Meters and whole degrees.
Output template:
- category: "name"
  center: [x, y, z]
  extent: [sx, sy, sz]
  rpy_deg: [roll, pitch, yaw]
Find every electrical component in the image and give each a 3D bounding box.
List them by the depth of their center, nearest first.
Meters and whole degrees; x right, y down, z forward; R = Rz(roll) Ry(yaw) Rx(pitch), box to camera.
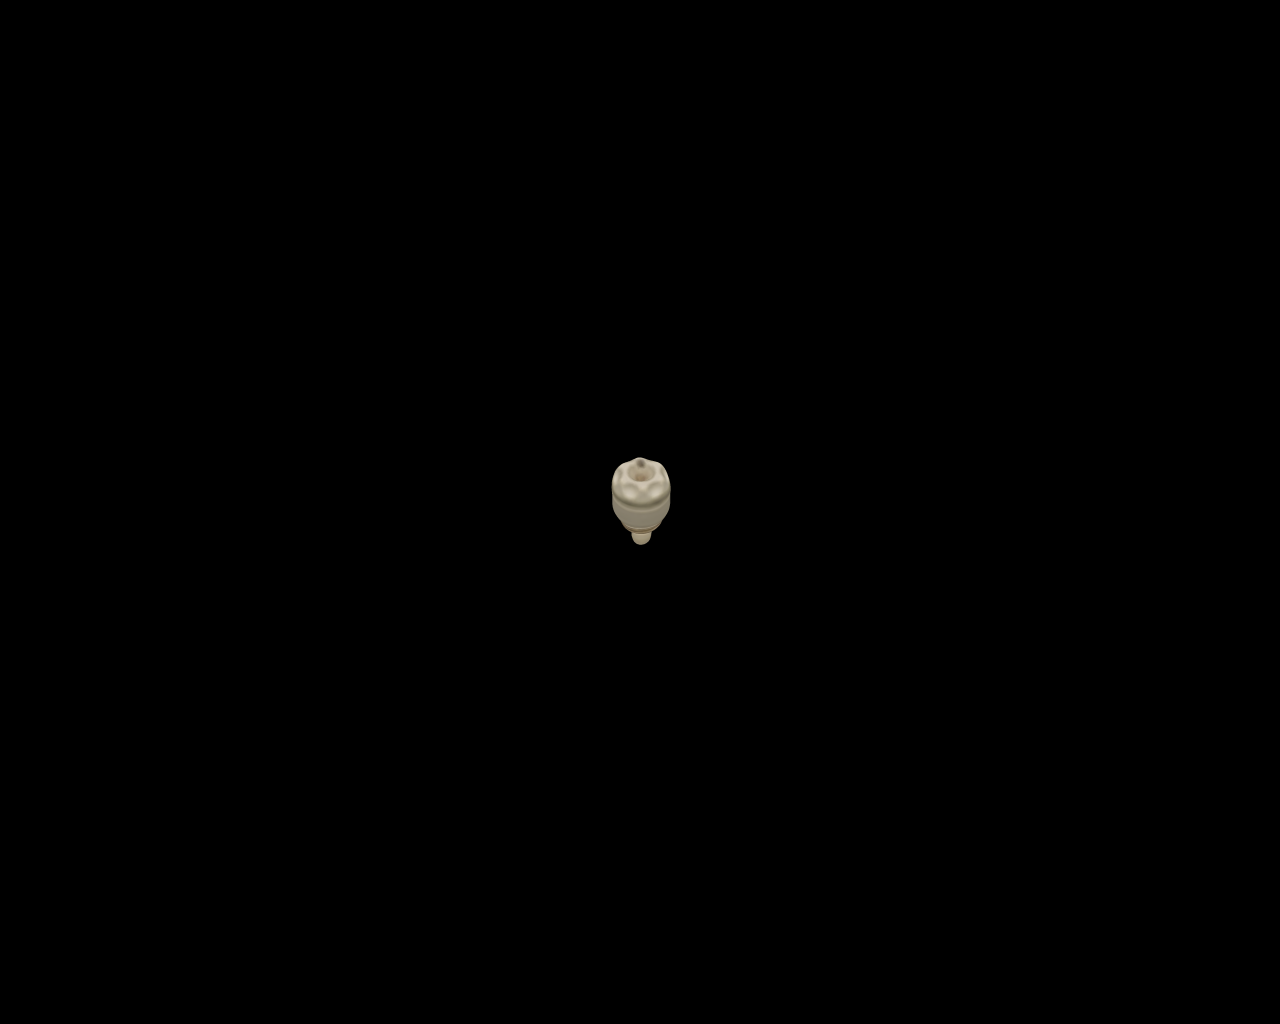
- category: "electrical component"
  center: [0.001, -0.003, 0.650]
  extent: [0.035, 0.035, 0.061]
  rpy_deg: [0, -44, 0]
